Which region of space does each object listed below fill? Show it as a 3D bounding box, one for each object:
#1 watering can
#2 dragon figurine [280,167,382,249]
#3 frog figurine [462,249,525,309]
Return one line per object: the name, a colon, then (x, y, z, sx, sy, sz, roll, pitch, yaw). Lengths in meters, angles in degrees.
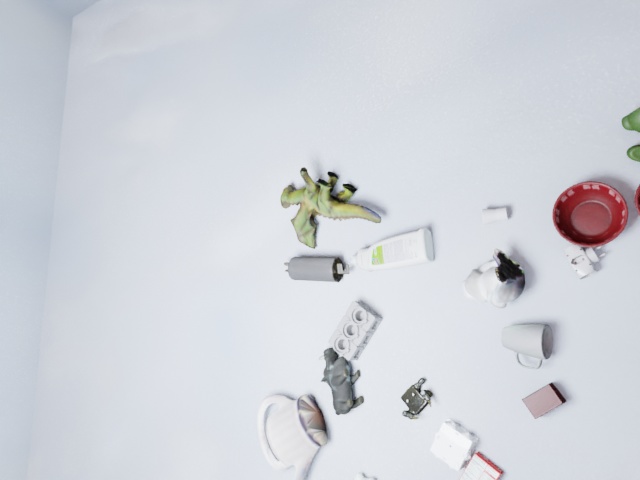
watering can: (-0.067, 0.608, 1.507, 0.222, 0.103, 0.354, -37, 61, 19)
dragon figurine: (0.005, -0.084, 1.660, 0.416, 0.122, 0.239, 42, 119, 35)
frog figurine: (0.441, 0.117, 1.318, 0.156, 0.122, 0.141, 118, 154, -44)
